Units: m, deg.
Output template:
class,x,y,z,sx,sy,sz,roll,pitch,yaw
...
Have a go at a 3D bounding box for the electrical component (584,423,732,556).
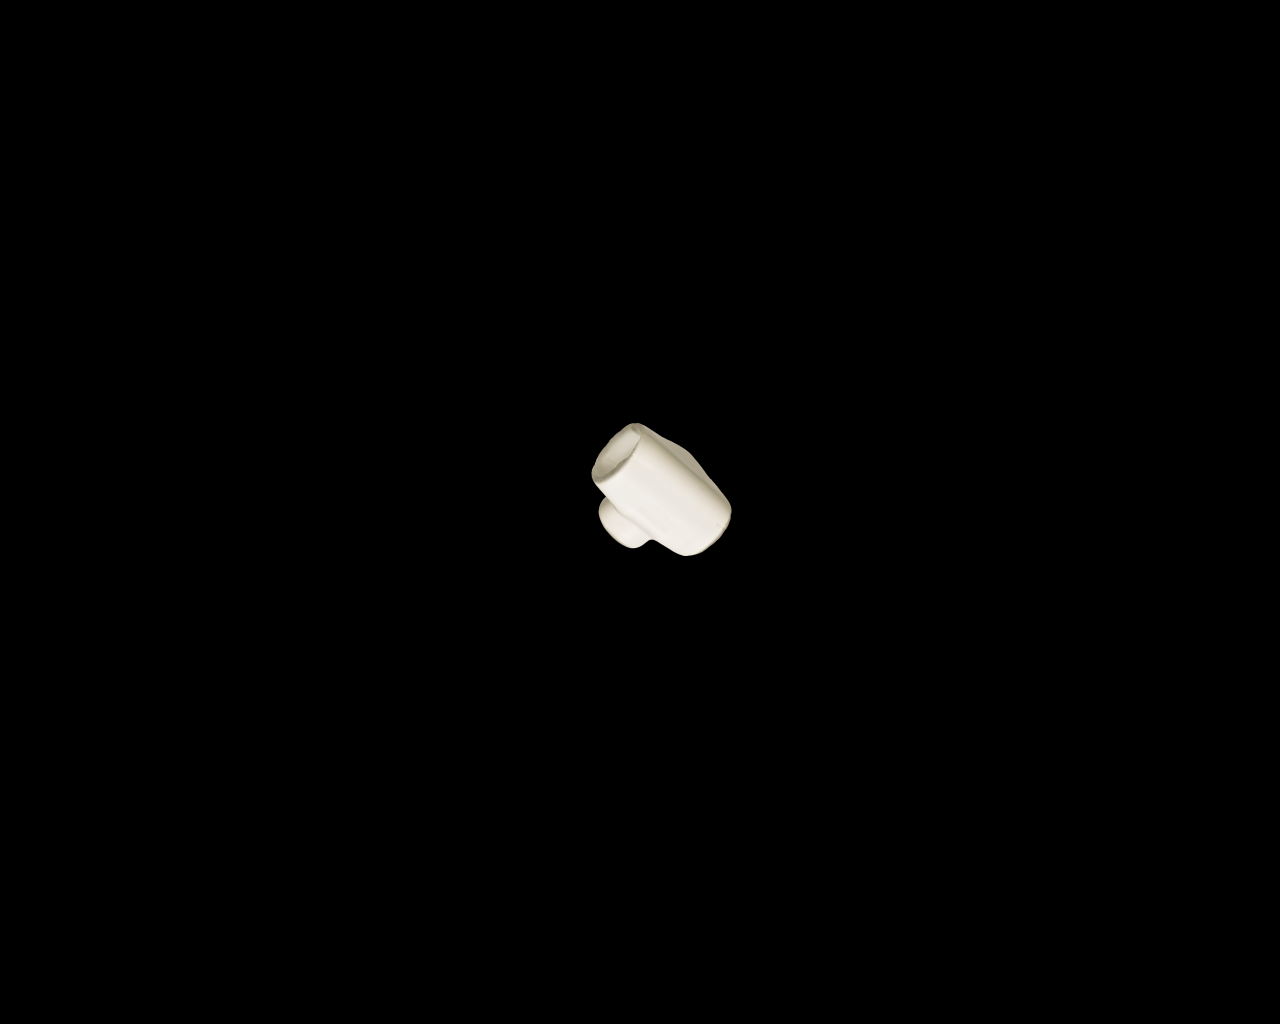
class,x,y,z,sx,sy,sz,roll,pitch,yaw
electrical component,0.001,-0.003,0.650,0.079,0.043,0.077,-39,-62,25
